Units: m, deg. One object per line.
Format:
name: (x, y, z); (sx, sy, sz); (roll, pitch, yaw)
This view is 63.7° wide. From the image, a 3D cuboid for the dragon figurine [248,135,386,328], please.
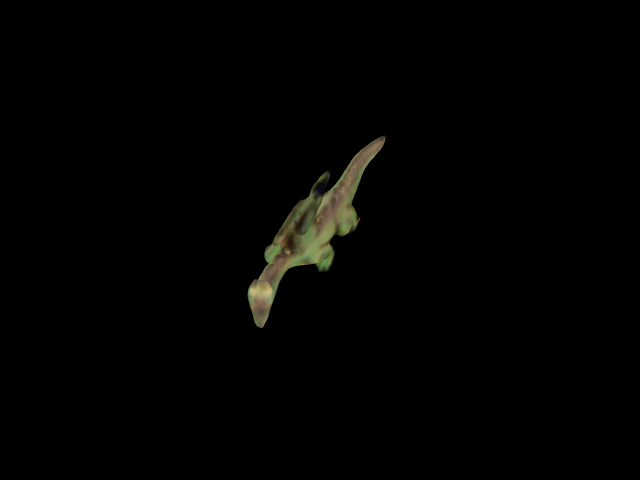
dragon figurine: (0.003, -0.043, 0.850); (0.122, 0.412, 0.241); (31, -7, 4)
